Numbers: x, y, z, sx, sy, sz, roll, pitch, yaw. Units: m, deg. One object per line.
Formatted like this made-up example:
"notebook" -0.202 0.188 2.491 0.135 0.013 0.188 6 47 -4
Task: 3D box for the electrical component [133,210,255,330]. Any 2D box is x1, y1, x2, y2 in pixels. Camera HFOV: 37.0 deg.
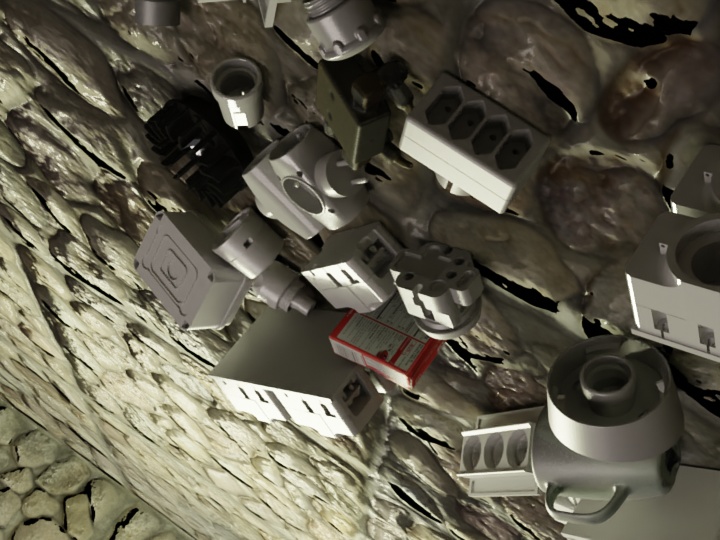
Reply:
"electrical component" -0.167 0.000 1.086 0.113 0.057 0.078 46 119 30

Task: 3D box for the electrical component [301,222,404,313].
"electrical component" 0.000 0.000 0.937 0.055 0.050 0.089 46 154 -18

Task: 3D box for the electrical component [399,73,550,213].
"electrical component" 0.072 -0.074 0.716 0.083 0.047 0.075 34 155 9

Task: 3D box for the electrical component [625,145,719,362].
"electrical component" 0.244 0.004 0.548 0.186 0.105 0.060 19 149 35

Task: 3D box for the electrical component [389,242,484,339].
"electrical component" 0.067 0.019 0.873 0.078 0.058 0.057 17 146 37

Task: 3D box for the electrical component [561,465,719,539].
"electrical component" 0.261 0.218 0.913 0.061 0.089 0.150 49 153 -23

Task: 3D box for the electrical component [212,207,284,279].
"electrical component" -0.107 -0.025 1.035 0.047 0.055 0.055 42 155 -17

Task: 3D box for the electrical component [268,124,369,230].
"electrical component" -0.023 -0.074 0.846 0.077 0.044 0.079 49 154 -23

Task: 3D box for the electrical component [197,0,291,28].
"electrical component" -0.075 -0.195 0.670 0.042 0.064 0.081 113 145 -65

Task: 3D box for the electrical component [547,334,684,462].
"electrical component" 0.188 0.097 0.800 0.099 0.099 0.064 18 143 36

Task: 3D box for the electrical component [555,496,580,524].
"electrical component" 0.214 0.208 1.013 0.066 0.047 0.076 17 146 39

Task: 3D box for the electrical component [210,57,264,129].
"electrical component" -0.094 -0.137 0.842 0.040 0.040 0.046 31 159 16

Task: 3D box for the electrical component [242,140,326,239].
"electrical component" -0.066 -0.065 0.921 0.077 0.043 0.079 45 155 -15

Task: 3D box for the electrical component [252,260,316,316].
"electrical component" -0.074 0.022 1.082 0.062 0.043 0.043 34 155 8

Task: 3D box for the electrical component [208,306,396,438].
"electrical component" -0.048 0.098 1.065 0.186 0.105 0.060 4 135 46

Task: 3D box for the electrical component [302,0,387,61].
"electrical component" -0.016 -0.167 0.679 0.048 0.048 0.062 1 131 53

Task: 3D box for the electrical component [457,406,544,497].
"electrical component" 0.150 0.175 1.011 0.063 0.078 0.121 15 163 -21
